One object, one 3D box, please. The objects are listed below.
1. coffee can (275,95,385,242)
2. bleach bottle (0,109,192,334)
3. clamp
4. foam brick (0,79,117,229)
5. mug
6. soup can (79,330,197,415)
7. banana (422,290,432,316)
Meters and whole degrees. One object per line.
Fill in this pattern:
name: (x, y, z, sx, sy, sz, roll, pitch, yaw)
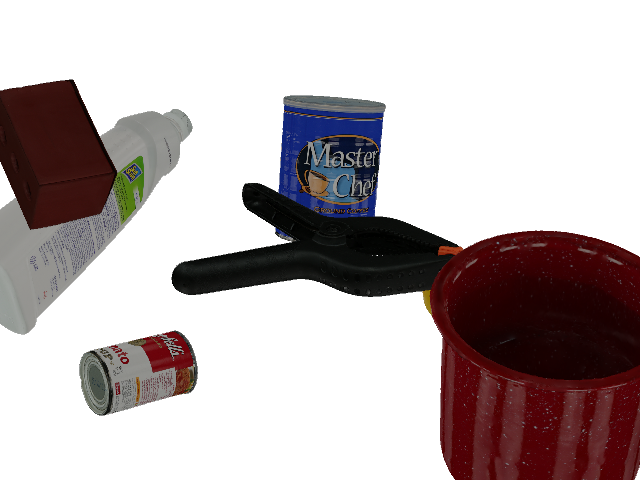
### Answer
coffee can: (0.009, -0.072, 1.083, 0.103, 0.140, 0.103, 4, 12, -1)
bleach bottle: (-0.205, -0.034, 0.959, 0.068, 0.102, 0.250, 28, 53, 22)
clamp: (0.006, 0.001, 0.832, 0.210, 0.036, 0.164, 4, 29, 9)
foam brick: (-0.173, -0.055, 0.687, 0.051, 0.078, 0.053, -16, -24, -32)
mug: (0.100, 0.057, 0.417, 0.117, 0.081, 0.093, 7, 37, 14)
soup can: (-0.187, 0.136, 1.095, 0.102, 0.068, 0.069, -11, 6, -37)
banana: (0.161, 0.080, 0.986, 0.198, 0.037, 0.069, 20, 15, 37)
